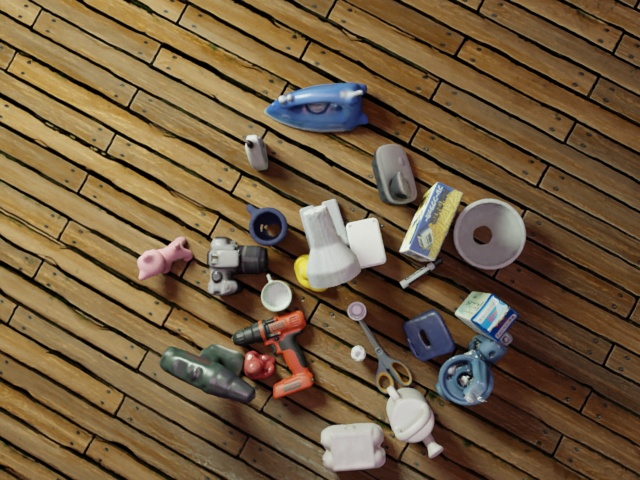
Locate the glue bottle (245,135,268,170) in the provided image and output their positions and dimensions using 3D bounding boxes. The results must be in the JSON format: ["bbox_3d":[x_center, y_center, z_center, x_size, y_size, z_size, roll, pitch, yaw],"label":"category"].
[{"bbox_3d":[-0.154,-0.214,1.346,0.037,0.173,0.078,-7,87,3],"label":"glue bottle"}]

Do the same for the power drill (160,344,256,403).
[{"bbox_3d":[-0.239,0.299,1.310,0.229,0.208,0.076,18,88,3],"label":"power drill"}]

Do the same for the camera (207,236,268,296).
[{"bbox_3d":[-0.196,0.064,1.372,0.136,0.101,0.143,1,87,3],"label":"camera"}]

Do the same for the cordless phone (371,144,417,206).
[{"bbox_3d":[0.176,-0.157,1.324,0.094,0.185,0.148,-18,87,2],"label":"cordless phone"}]

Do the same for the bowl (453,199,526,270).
[{"bbox_3d":[0.396,-0.012,1.363,0.167,0.075,0.167,0,87,3],"label":"bowl"}]

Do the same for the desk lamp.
[{"bbox_3d":[0.012,0.005,1.310,0.118,0.213,0.203,-17,87,2],"label":"desk lamp"}]

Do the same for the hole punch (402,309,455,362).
[{"bbox_3d":[0.255,0.229,1.351,0.101,0.091,0.109,-26,87,1],"label":"hole punch"}]

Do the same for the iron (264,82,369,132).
[{"bbox_3d":[-0.014,-0.326,1.361,0.258,0.141,0.119,-3,87,2],"label":"iron"}]

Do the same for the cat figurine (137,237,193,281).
[{"bbox_3d":[-0.381,0.043,1.373,0.128,0.118,0.067,-33,86,1],"label":"cat figurine"}]

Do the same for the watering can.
[{"bbox_3d":[0.213,0.409,1.293,0.173,0.194,0.101,31,89,4],"label":"watering can"}]

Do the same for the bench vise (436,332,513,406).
[{"bbox_3d":[0.346,0.284,1.280,0.121,0.220,0.207,26,89,4],"label":"bench vise"}]

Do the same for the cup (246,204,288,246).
[{"bbox_3d":[-0.129,-0.038,1.377,0.118,0.095,0.092,44,90,4],"label":"cup"}]

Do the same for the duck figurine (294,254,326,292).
[{"bbox_3d":[-0.020,0.080,1.372,0.077,0.086,0.104,-44,86,0],"label":"duck figurine"}]

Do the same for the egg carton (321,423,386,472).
[{"bbox_3d":[0.078,0.490,1.358,0.150,0.069,0.107,-7,87,2],"label":"egg carton"}]

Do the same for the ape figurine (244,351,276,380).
[{"bbox_3d":[-0.151,0.301,1.364,0.076,0.092,0.078,-37,86,1],"label":"ape figurine"}]
